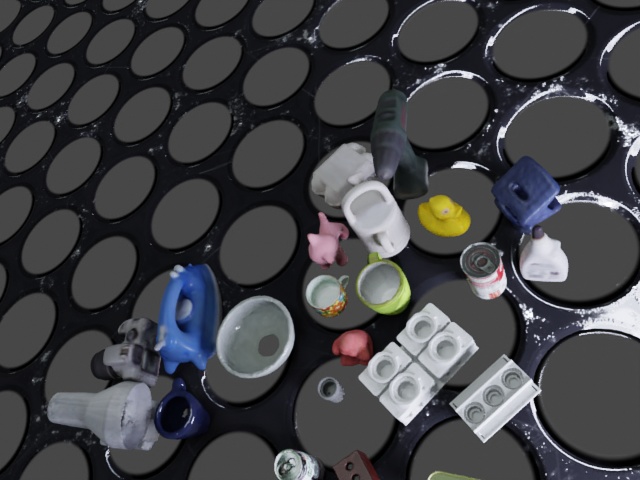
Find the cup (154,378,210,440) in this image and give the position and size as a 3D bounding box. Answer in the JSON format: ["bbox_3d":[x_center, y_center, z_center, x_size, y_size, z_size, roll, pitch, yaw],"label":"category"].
[{"bbox_3d":[-0.258,0.334,1.113,0.091,0.095,0.117,-18,57,15],"label":"cup"}]

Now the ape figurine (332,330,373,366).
[{"bbox_3d":[0.058,0.195,1.047,0.077,0.092,0.076,34,80,35],"label":"ape figurine"}]

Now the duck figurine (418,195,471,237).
[{"bbox_3d":[0.234,-0.057,1.110,0.104,0.086,0.077,18,72,31],"label":"duck figurine"}]

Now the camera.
[{"bbox_3d":[-0.425,0.245,1.235,0.136,0.101,0.143,-11,59,19],"label":"camera"}]

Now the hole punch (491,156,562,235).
[{"bbox_3d":[0.378,-0.083,1.055,0.101,0.091,0.108,-34,54,4],"label":"hole punch"}]

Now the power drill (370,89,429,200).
[{"bbox_3d":[0.155,-0.171,1.134,0.075,0.209,0.229,-8,60,21],"label":"power drill"}]

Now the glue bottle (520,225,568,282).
[{"bbox_3d":[0.368,0.020,0.952,0.078,0.174,0.037,3,65,26],"label":"glue bottle"}]

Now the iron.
[{"bbox_3d":[-0.288,0.141,1.204,0.118,0.142,0.258,-11,59,19],"label":"iron"}]

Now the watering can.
[{"bbox_3d":[0.097,-0.055,1.105,0.101,0.195,0.172,-45,54,-4],"label":"watering can"}]

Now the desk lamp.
[{"bbox_3d":[-0.395,0.341,1.098,0.202,0.214,0.118,-5,61,22],"label":"desk lamp"}]

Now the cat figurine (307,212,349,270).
[{"bbox_3d":[0.011,0.004,1.159,0.067,0.118,0.128,-11,59,19],"label":"cat figurine"}]

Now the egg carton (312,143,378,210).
[{"bbox_3d":[0.056,-0.141,1.248,0.150,0.070,0.107,-45,55,-4],"label":"egg carton"}]

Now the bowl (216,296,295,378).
[{"bbox_3d":[-0.116,0.200,1.135,0.167,0.075,0.167,-11,59,19],"label":"bowl"}]
